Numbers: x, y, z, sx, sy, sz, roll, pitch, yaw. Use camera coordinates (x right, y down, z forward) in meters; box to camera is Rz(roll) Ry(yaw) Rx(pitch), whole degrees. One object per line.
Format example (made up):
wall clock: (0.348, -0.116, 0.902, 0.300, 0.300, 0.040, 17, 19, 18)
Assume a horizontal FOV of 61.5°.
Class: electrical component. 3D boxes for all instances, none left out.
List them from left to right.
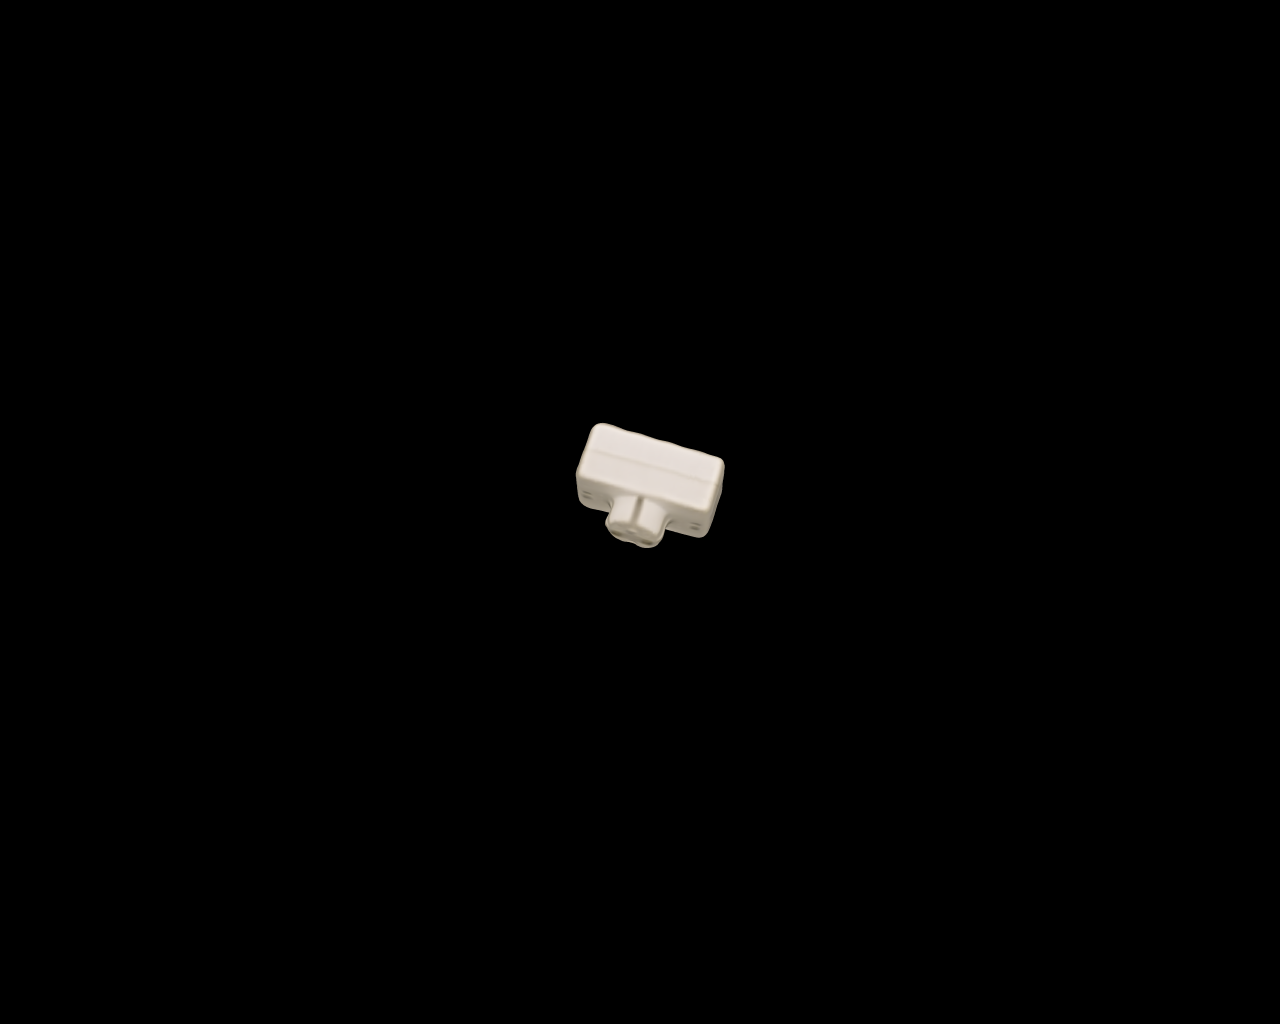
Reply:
electrical component: (0.001, -0.003, 0.650, 0.083, 0.076, 0.047, 17, -22, 7)
